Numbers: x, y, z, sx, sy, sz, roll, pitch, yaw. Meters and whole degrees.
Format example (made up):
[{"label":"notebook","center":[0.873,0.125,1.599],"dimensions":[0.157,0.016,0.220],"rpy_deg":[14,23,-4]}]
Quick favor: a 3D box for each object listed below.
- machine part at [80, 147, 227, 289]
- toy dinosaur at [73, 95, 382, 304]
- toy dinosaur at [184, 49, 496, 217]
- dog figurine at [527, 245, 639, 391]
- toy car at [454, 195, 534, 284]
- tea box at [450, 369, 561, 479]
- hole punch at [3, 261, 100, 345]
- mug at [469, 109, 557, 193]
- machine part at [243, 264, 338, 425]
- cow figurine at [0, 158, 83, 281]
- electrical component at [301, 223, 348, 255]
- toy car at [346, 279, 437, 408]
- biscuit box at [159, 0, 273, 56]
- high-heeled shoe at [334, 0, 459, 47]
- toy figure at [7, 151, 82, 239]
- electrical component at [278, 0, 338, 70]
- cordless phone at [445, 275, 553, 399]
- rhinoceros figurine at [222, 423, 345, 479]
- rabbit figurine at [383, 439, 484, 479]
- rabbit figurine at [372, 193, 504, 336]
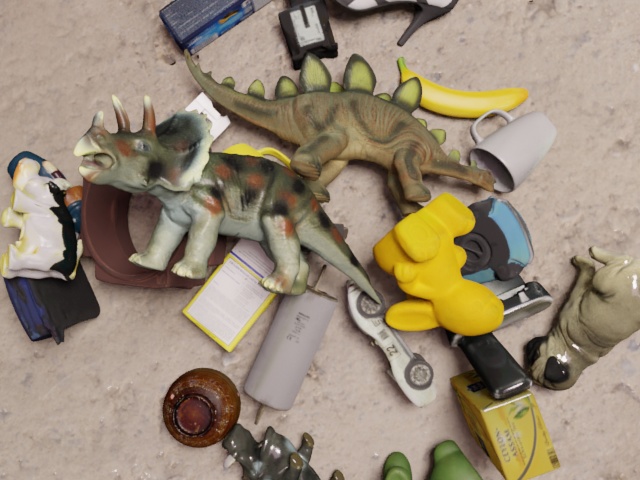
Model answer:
[{"label":"machine part","center":[-0.230,-0.037,0.733],"dimensions":[0.202,0.087,0.201],"rpy_deg":[4,90,24]},{"label":"toy dinosaur","center":[-0.085,-0.039,0.636],"dimensions":[0.404,0.131,0.192],"rpy_deg":[13,87,-32]},{"label":"toy dinosaur","center":[0.023,-0.153,0.741],"dimensions":[0.472,0.105,0.198],"rpy_deg":[15,68,-3]},{"label":"dog figurine","center":[0.362,0.119,0.702],"dimensions":[0.121,0.172,0.190],"rpy_deg":[30,82,13]},{"label":"toy car","center":[0.220,0.007,0.737],"dimensions":[0.162,0.103,0.109],"rpy_deg":[-31,81,42]},{"label":"tea box","center":[0.233,0.231,0.700],"dimensions":[0.068,0.169,0.098],"rpy_deg":[-20,86,0]},{"label":"hole punch","center":[-0.395,0.084,0.760],"dimensions":[0.092,0.116,0.142],"rpy_deg":[-22,87,10]},{"label":"mug","center":[0.270,-0.139,0.760],"dimensions":[0.107,0.081,0.109],"rpy_deg":[-39,84,-10]},{"label":"machine part","center":[-0.041,0.146,0.758],"dimensions":[0.079,0.079,0.243],"rpy_deg":[25,90,3]},{"label":"cow figurine","center":[-0.364,-0.028,0.713],"dimensions":[0.098,0.068,0.167],"rpy_deg":[10,62,-38]},{"label":"electrical component","center":[-0.001,-0.002,0.757],"dimensions":[0.078,0.102,0.045],"rpy_deg":[1,90,30]},{"label":"toy car","center":[0.096,0.140,0.755],"dimensions":[0.056,0.073,0.201],"rpy_deg":[-35,87,0]},{"label":"biscuit box","center":[-0.135,-0.355,0.787],"dimensions":[0.203,0.059,0.063],"rpy_deg":[-34,88,0]},{"label":"high-heeled shoe","center":[0.084,-0.383,0.749],"dimensions":[0.248,0.086,0.145],"rpy_deg":[28,112,-20]},{"label":"toy figure","center":[-0.384,-0.067,0.789],"dimensions":[0.154,0.064,0.058],"rpy_deg":[40,53,-2]},{"label":"electrical component","center":[-0.023,-0.319,0.787],"dimensions":[0.075,0.048,0.119],"rpy_deg":[-20,87,1]},{"label":"cordless phone","center":[0.247,0.121,0.692],"dimensions":[0.147,0.184,0.088],"rpy_deg":[-23,111,3]},{"label":"rhinoceros figurine","center":[-0.053,0.327,0.757],"dimensions":[0.190,0.073,0.112],"rpy_deg":[44,110,-4]},{"label":"rabbit figurine","center":[0.147,0.365,0.723],"dimensions":[0.170,0.121,0.159],"rpy_deg":[-38,81,-2]},{"label":"rabbit figurine","center":[0.144,0.055,0.671],"dimensions":[0.173,0.122,0.162],"rpy_deg":[47,130,8]}]
